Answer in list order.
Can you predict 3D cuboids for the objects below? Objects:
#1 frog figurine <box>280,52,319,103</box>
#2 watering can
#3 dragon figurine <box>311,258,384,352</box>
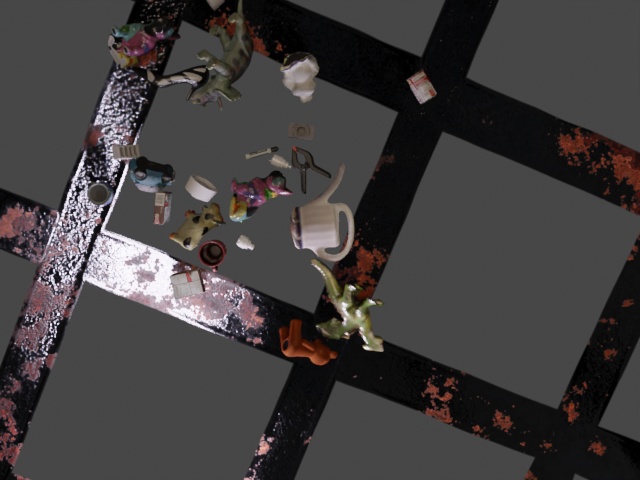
[{"bbox_3d":[-0.061,-0.568,1.797,0.138,0.125,0.156,-35,132,-5],"label":"frog figurine"},{"bbox_3d":[0.006,-0.092,1.823,0.224,0.104,0.346,-4,97,0],"label":"watering can"},{"bbox_3d":[0.079,0.261,1.865,0.410,0.123,0.241,35,102,-3],"label":"dragon figurine"}]
